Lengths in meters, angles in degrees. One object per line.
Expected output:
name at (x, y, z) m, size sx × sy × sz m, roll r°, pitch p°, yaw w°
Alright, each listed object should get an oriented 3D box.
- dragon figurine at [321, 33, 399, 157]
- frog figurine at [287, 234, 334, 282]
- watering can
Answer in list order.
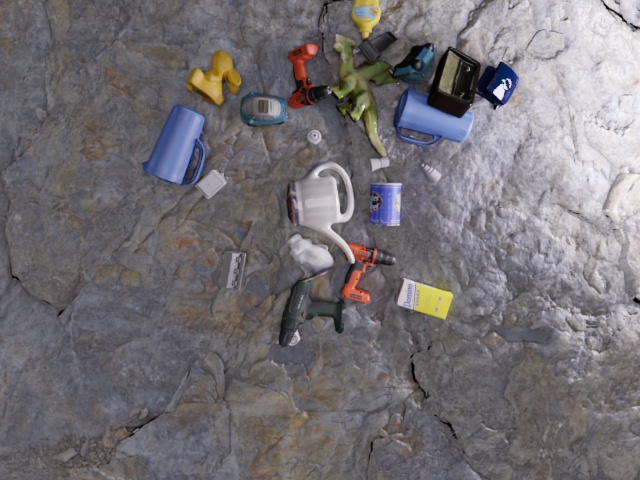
dragon figurine at (0.160, -0.495, 1.696) m, size 0.244 × 0.122 × 0.409 m, roll -41°, pitch 95°, yaw -7°
frog figurine at (-0.031, 0.046, 1.715) m, size 0.138 × 0.121 × 0.160 m, roll -20°, pitch 86°, yaw -33°
watering can at (0.005, -0.086, 1.703) m, size 0.224 × 0.104 × 0.348 m, roll -6°, pitch 87°, yaw -1°
